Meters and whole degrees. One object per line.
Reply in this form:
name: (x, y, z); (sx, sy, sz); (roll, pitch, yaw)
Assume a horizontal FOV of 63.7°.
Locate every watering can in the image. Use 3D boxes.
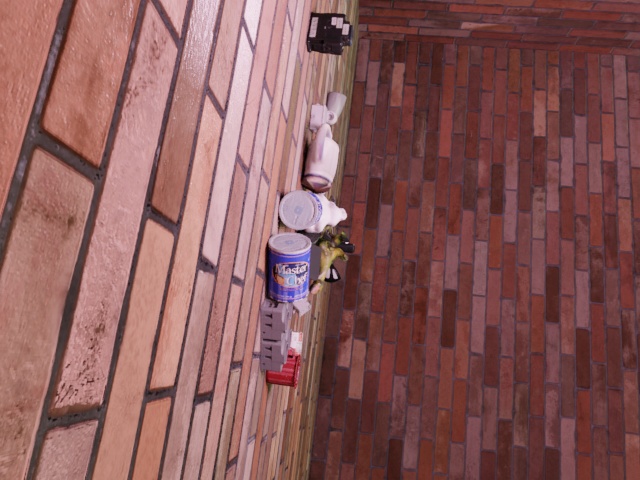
watering can: (0.010, -0.261, 1.766); (0.344, 0.104, 0.226); (69, 32, -78)

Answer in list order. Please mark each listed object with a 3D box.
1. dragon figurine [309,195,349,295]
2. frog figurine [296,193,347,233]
dragon figurine: (-0.001, 0.035, 1.944); (0.238, 0.121, 0.421); (-49, -154, 35)
frog figurine: (0.005, -0.084, 1.661); (0.120, 0.159, 0.141); (87, 10, -51)
